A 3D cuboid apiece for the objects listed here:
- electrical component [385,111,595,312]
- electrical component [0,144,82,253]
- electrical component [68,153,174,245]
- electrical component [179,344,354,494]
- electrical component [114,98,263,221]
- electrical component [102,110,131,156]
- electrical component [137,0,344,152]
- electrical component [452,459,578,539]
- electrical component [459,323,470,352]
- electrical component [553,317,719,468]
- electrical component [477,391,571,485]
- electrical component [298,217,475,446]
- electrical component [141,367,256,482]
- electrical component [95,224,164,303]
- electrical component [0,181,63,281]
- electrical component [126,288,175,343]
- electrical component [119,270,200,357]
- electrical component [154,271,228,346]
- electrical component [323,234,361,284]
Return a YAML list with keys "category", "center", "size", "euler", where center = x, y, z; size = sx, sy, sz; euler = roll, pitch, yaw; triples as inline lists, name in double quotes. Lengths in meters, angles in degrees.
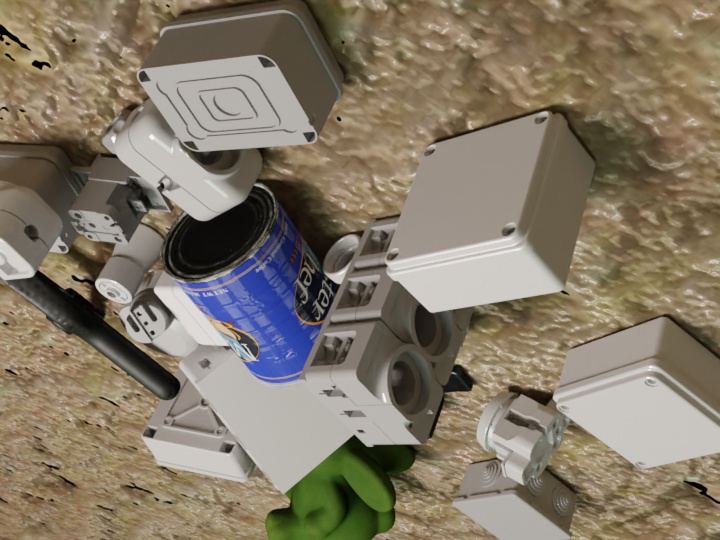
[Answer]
- category: "electrical component"
  center: [0.084, -0.036, 0.688]
  size: [0.109, 0.108, 0.056]
  euler: [-12, 136, 41]
- category: "electrical component"
  center: [-0.294, -0.063, 0.922]
  size: [0.113, 0.057, 0.078]
  euler: [5, 143, 25]
- category: "electrical component"
  center: [-0.198, -0.056, 0.870]
  size: [0.081, 0.063, 0.042]
  euler: [7, 146, 25]
- category: "electrical component"
  center: [-0.087, 0.118, 0.998]
  size: [0.150, 0.089, 0.062]
  euler: [58, 167, -29]
- category: "electrical component"
  center: [-0.122, -0.086, 0.789]
  size: [0.095, 0.053, 0.059]
  euler: [39, 144, -24]
- category: "electrical component"
  center: [-0.164, -0.093, 0.823]
  size: [0.061, 0.035, 0.035]
  euler: [37, 145, -24]
- category: "electrical component"
  center: [-0.076, -0.126, 0.702]
  size: [0.113, 0.057, 0.078]
  euler: [0, 141, 31]
- category: "electrical component"
  center: [0.157, 0.229, 1.074]
  size: [0.100, 0.048, 0.100]
  euler: [39, 144, -23]
- category: "electrical component"
  center: [0.067, 0.059, 0.875]
  size: [0.035, 0.061, 0.035]
  euler: [16, 146, 11]
- category: "electrical component"
  center: [0.228, 0.098, 0.838]
  size: [0.109, 0.056, 0.109]
  euler: [36, 145, -19]
- category: "electrical component"
  center: [0.140, 0.142, 0.943]
  size: [0.057, 0.078, 0.058]
  euler: [26, 152, 32]
- category: "electrical component"
  center: [0.030, 0.043, 0.792]
  size: [0.062, 0.150, 0.089]
  euler: [-8, 136, 40]
- category: "electrical component"
  center: [-0.146, 0.149, 1.088]
  size: [0.109, 0.108, 0.056]
  euler: [7, 141, 23]
- category: "electrical component"
  center: [-0.204, -0.004, 0.944]
  size: [0.044, 0.065, 0.044]
  euler: [16, 146, 11]
- category: "electrical component"
  center: [-0.287, -0.031, 0.854]
  size: [0.095, 0.059, 0.053]
  euler: [-5, 138, 35]
- category: "electrical component"
  center: [-0.183, 0.040, 0.938]
  size: [0.040, 0.046, 0.040]
  euler: [0, 104, -2]
- category: "electrical component"
  center: [-0.180, 0.042, 1.008]
  size: [0.080, 0.051, 0.080]
  euler: [16, 146, 11]
- category: "electrical component"
  center: [-0.133, 0.015, 0.931]
  size: [0.061, 0.061, 0.096]
  euler: [0, 140, 31]
- category: "electrical component"
  center: [0.000, 0.000, 0.852]
  size: [0.040, 0.040, 0.046]
  euler: [-14, 137, 43]
